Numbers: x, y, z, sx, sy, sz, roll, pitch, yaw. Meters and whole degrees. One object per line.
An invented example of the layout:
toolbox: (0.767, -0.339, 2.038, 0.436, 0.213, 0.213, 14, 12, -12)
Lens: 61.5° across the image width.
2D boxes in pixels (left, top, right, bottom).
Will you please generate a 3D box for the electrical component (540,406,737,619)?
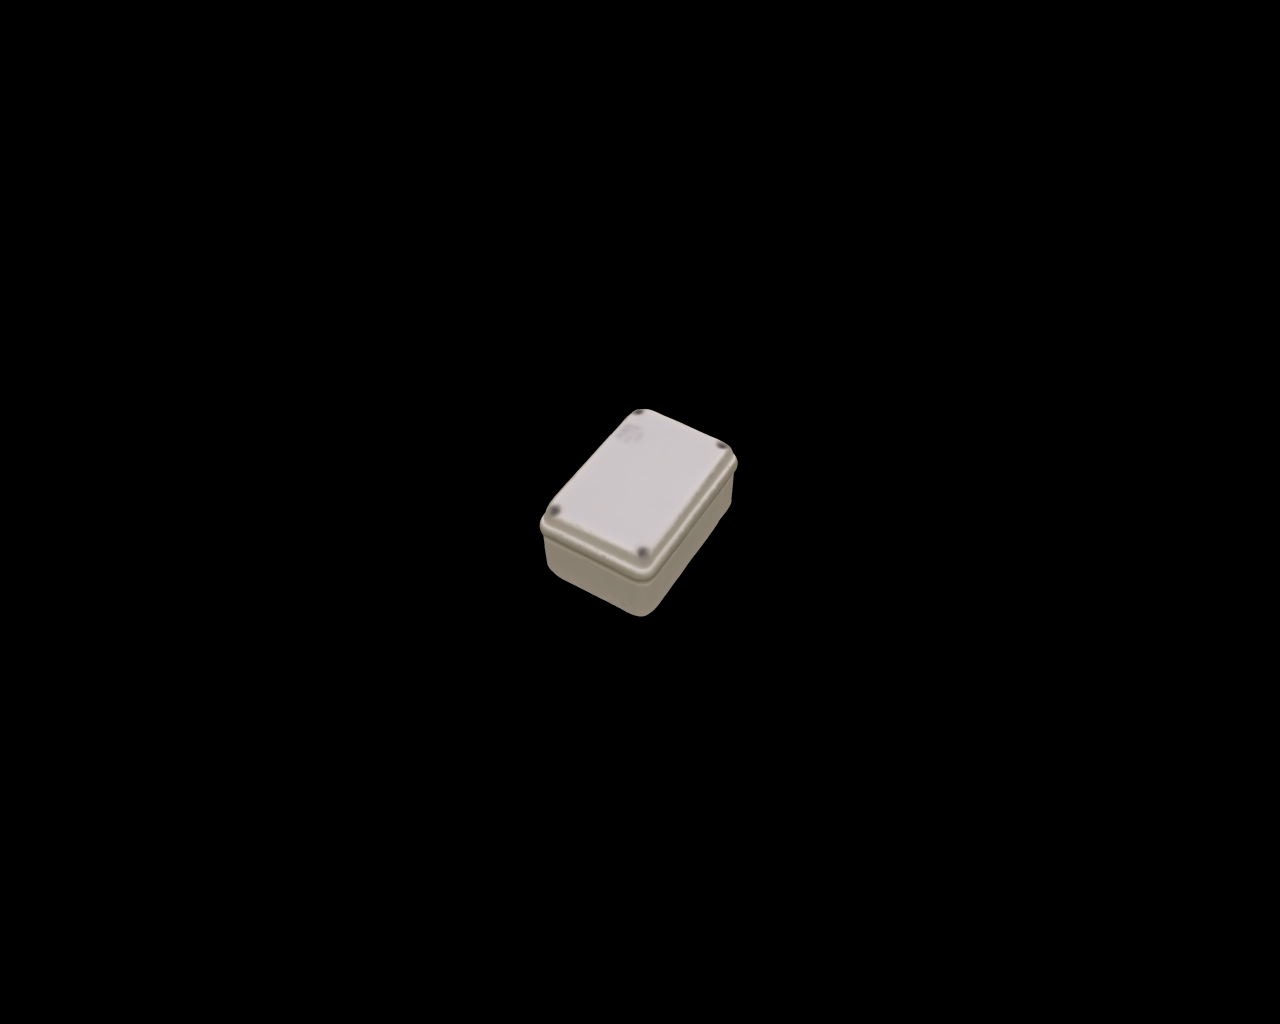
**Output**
electrical component: (0.001, -0.003, 0.650, 0.078, 0.113, 0.057, 25, -36, 20)
